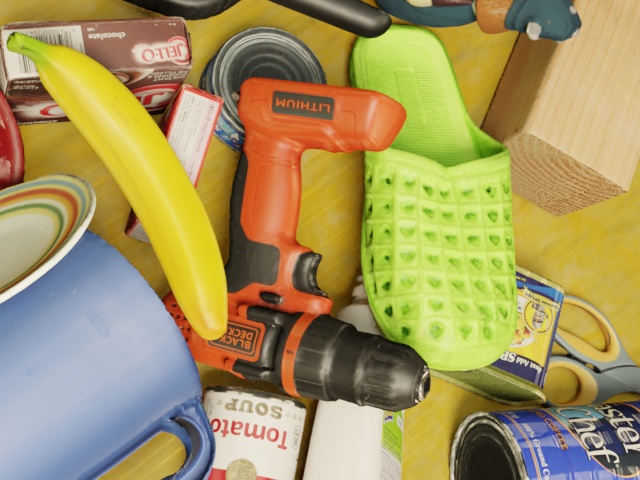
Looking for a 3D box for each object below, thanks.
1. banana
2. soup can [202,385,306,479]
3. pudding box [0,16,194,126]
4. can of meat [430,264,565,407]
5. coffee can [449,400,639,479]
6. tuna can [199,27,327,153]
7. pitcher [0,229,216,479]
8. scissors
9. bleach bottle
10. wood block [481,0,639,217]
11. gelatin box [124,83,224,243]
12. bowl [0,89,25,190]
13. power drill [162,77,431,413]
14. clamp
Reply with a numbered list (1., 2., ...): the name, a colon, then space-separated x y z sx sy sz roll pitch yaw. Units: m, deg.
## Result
1. banana: -0.105 -0.035 0.605 0.198 0.037 0.069 55 33 -8
2. soup can: -0.049 0.147 0.664 0.068 0.069 0.102 15 74 -17
3. pudding box: -0.144 -0.104 0.666 0.113 0.090 0.039 -5 79 -21
4. can of meat: 0.117 0.060 0.750 0.102 0.058 0.084 24 70 -16
5. coffee can: 0.173 0.163 0.725 0.140 0.103 0.103 -1 80 -21
6. tuna can: -0.038 -0.102 0.736 0.086 0.034 0.086 4 78 -20
7. pitcher: -0.184 0.115 0.567 0.242 0.149 0.145 -38 121 -29
8. scissors: 0.233 0.121 0.803 0.201 0.016 0.096 40 70 -9
9. bleach bottle: 0.024 0.146 0.686 0.068 0.102 0.251 2 66 15
10. wood block: 0.201 -0.134 0.802 0.090 0.091 0.206 28 71 -13
11. gelatin box: -0.095 -0.047 0.682 0.030 0.073 0.089 19 74 -15
12. bowl: -0.254 -0.041 0.608 0.161 0.055 0.162 -19 120 -38
13. power drill: -0.004 0.001 0.651 0.185 0.057 0.187 12 85 25
14. clamp: -0.057 -0.194 0.741 0.209 0.036 0.164 -21 78 -21
